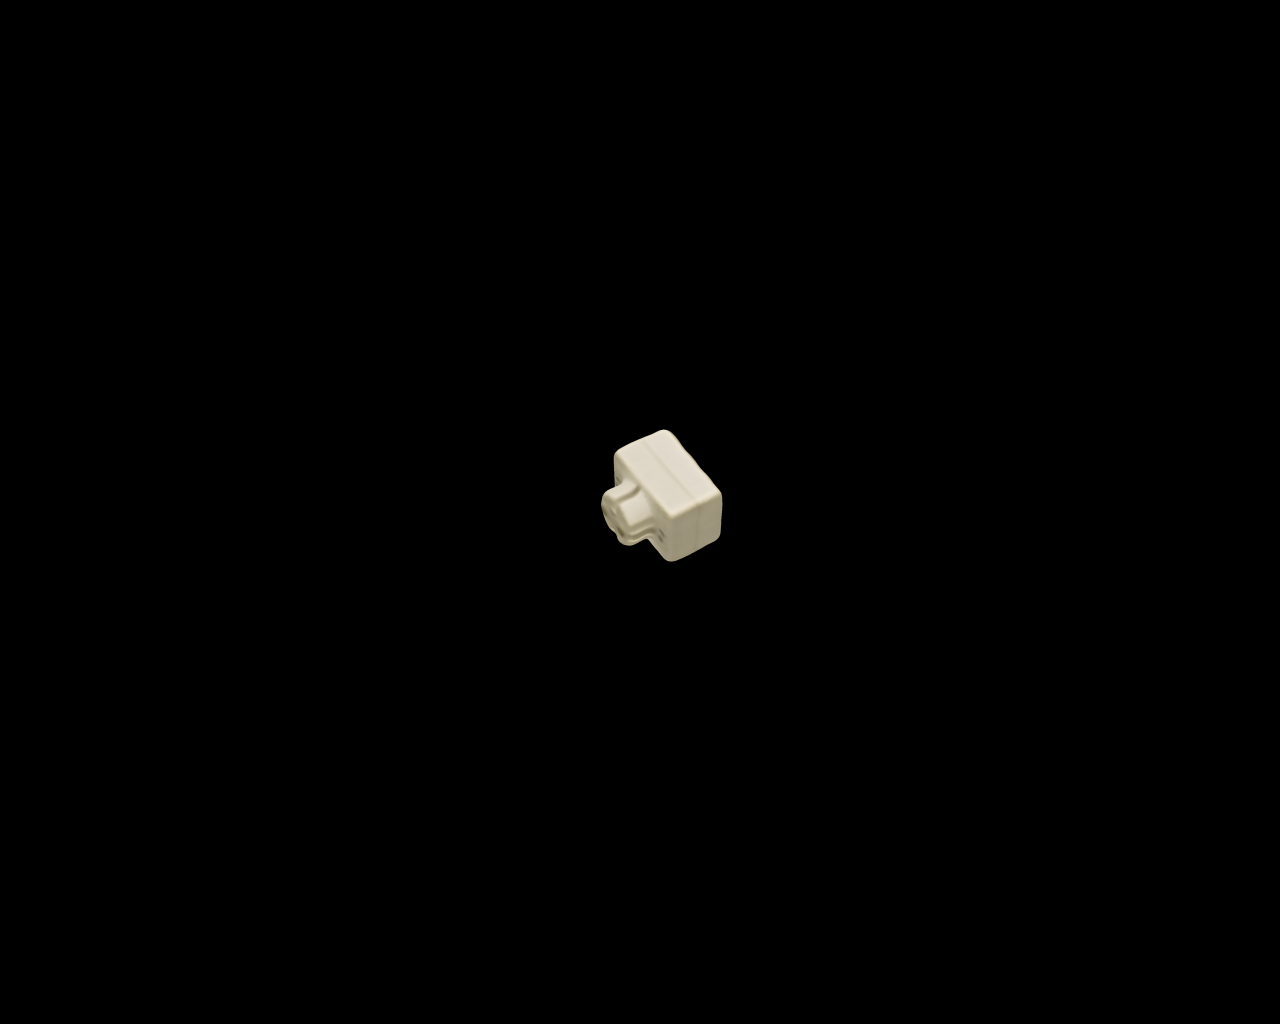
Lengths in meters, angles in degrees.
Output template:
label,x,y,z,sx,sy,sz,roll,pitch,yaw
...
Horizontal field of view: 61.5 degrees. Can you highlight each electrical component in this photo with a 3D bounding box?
label,x,y,z,sx,sy,sz,roll,pitch,yaw
electrical component,0.001,-0.003,0.650,0.077,0.066,0.047,-25,-36,-20
